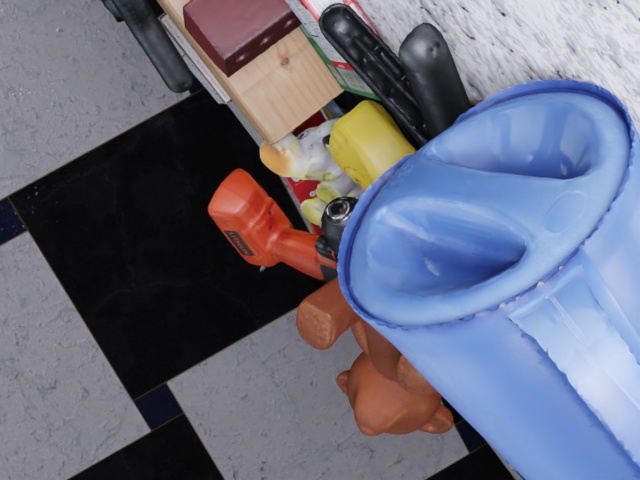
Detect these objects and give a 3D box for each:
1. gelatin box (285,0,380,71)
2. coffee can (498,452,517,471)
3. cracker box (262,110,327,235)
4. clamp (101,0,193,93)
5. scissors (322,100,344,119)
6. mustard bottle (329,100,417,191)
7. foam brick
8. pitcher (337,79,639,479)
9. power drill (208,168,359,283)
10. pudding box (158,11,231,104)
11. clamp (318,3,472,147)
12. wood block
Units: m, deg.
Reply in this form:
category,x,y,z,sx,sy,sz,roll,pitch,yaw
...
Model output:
category,x,y,z,sx,sy,sz,roll,pitch,yaw
gelatin box,0.002,-0.158,0.721,0.089,0.030,0.073,52,179,-14
coffee can,0.155,0.106,0.897,0.140,0.103,0.102,50,178,26
cracker box,0.002,-0.060,1.155,0.213,0.072,0.164,61,-178,-40
clamp,-0.167,-0.208,0.895,0.120,0.039,0.171,43,167,35
scissors,0.041,-0.094,1.138,0.096,0.016,0.201,53,178,14
mustard bottle,0.086,-0.021,0.852,0.192,0.058,0.096,51,174,18
foam brick,-0.054,-0.165,0.779,0.051,0.078,0.053,53,175,2
pitcher,0.127,0.062,0.474,0.145,0.149,0.242,-7,134,43
power drill,-0.006,0.001,0.911,0.188,0.057,0.184,25,160,35
pudding box,-0.121,-0.193,1.107,0.113,0.039,0.090,50,177,-12
clamp,0.083,-0.055,0.633,0.210,0.036,0.165,51,179,-16
wood block,-0.074,-0.194,0.906,0.206,0.091,0.090,53,177,-21
